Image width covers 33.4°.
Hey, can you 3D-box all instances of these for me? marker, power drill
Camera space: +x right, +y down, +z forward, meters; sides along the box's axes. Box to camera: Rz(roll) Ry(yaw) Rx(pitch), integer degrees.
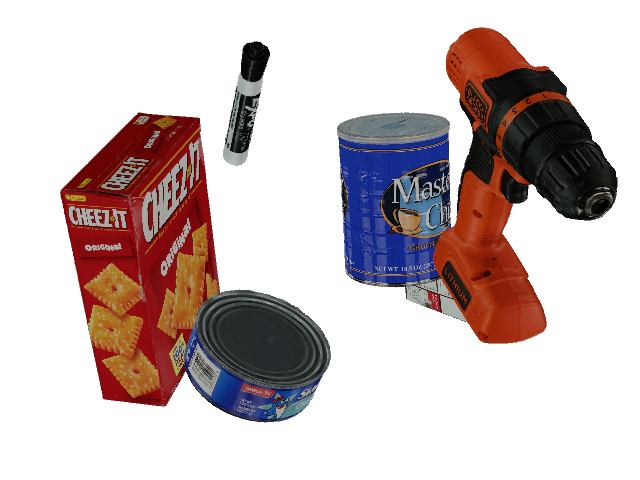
[{"bbox_3d":[-0.054,-0.098,0.770,0.020,0.020,0.121,0,-34,-13],"label":"marker"},{"bbox_3d":[0.128,-0.023,0.704,0.057,0.188,0.184,-8,40,-13],"label":"power drill"}]

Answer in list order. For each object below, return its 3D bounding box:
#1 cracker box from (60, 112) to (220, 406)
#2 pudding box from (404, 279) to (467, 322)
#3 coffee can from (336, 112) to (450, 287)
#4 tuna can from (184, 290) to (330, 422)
[{"bbox_3d":[-0.151,0.015,0.963,0.072,0.214,0.164,5,31,14],"label":"cracker box"},{"bbox_3d":[0.146,0.043,1.166,0.114,0.039,0.090,18,-36,24],"label":"pudding box"},{"bbox_3d":[0.070,-0.040,0.991,0.103,0.140,0.103,-3,18,1],"label":"coffee can"},{"bbox_3d":[-0.039,0.070,0.653,0.086,0.034,0.086,16,32,-11],"label":"tuna can"}]
